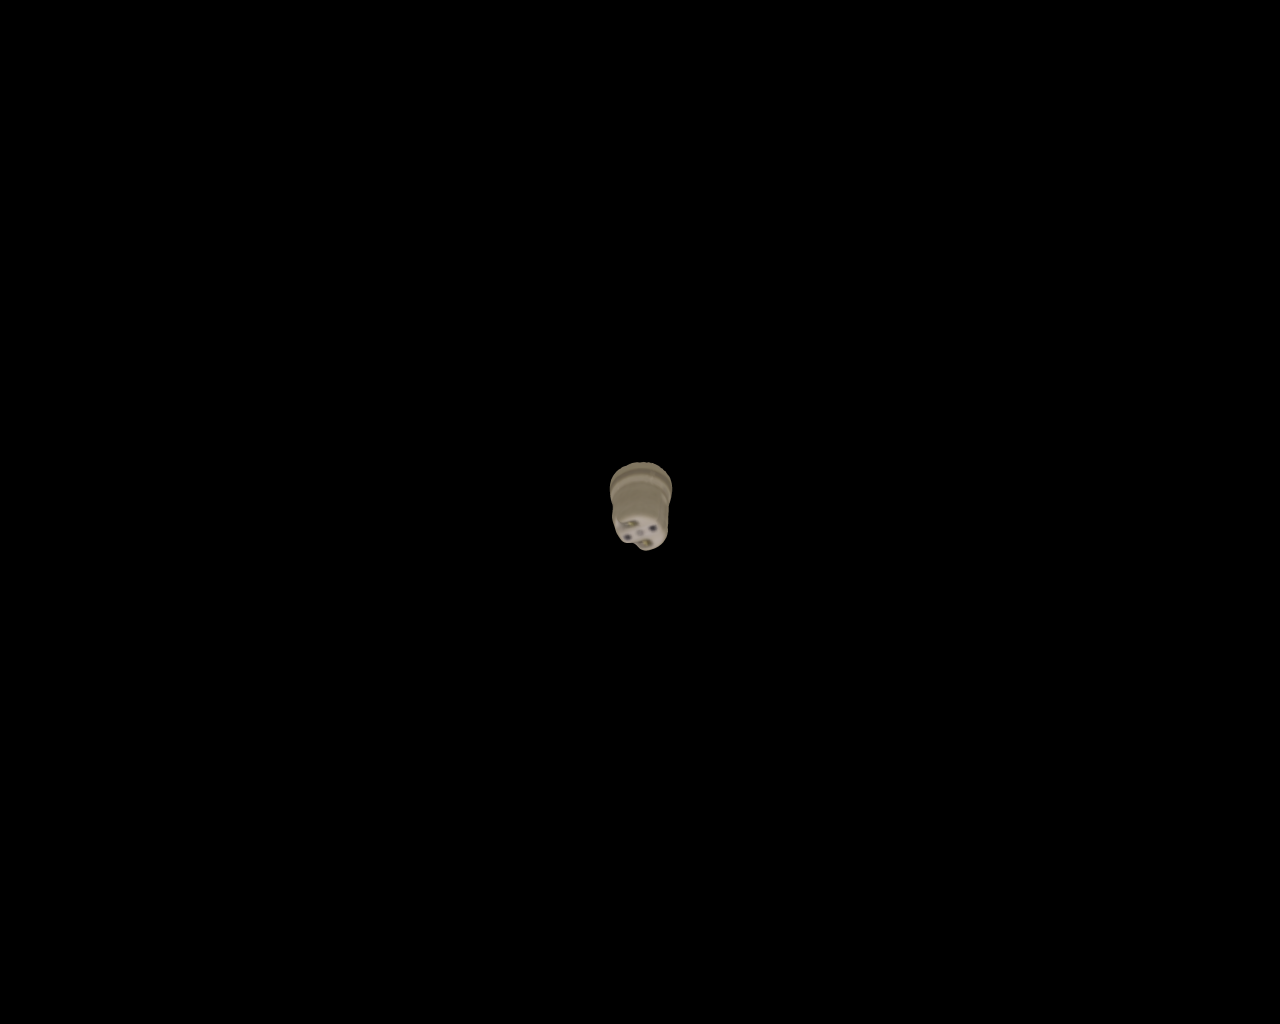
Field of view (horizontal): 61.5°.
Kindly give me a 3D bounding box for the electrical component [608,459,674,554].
[{"bbox_3d":[0.001,-0.003,0.650,0.040,0.040,0.046,0,43,0],"label":"electrical component"}]
